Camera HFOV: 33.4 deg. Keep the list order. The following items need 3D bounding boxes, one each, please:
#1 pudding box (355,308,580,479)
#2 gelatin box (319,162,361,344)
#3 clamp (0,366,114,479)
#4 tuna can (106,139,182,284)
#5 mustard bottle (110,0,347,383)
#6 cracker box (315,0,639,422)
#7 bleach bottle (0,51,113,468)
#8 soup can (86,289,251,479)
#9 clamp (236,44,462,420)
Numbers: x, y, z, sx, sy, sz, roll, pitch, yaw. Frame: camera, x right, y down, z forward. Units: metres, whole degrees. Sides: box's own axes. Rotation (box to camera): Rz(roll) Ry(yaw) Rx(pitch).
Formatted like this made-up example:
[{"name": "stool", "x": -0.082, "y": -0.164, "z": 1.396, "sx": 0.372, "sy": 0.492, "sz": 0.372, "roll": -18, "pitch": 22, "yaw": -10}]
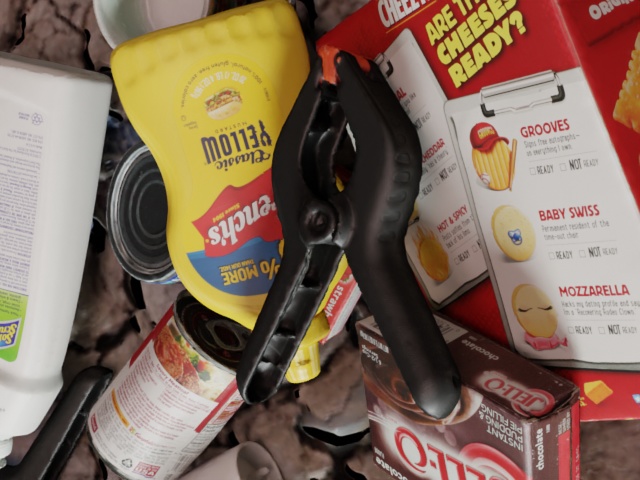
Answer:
[{"name": "pudding box", "x": 0.068, "y": 0.088, "z": 0.495, "sx": 0.114, "sy": 0.039, "sz": 0.090, "roll": 29, "pitch": 135, "yaw": 48}, {"name": "gelatin box", "x": -0.004, "y": 0.001, "z": 0.593, "sx": 0.073, "sy": 0.030, "sz": 0.089, "roll": 33, "pitch": 110, "yaw": 15}, {"name": "clamp", "x": -0.193, "y": 0.174, "z": 0.702, "sx": 0.210, "sy": 0.036, "sz": 0.164, "roll": -12, "pitch": 90, "yaw": 23}, {"name": "tuna can", "x": -0.084, "y": -0.017, "z": 0.607, "sx": 0.086, "sy": 0.033, "sz": 0.086, "roll": -2, "pitch": 86, "yaw": 42}, {"name": "mustard bottle", "x": -0.034, "y": -0.018, "z": 0.545, "sx": 0.096, "sy": 0.058, "sz": 0.191, "roll": -17, "pitch": 100, "yaw": -5}, {"name": "cracker box", "x": 0.100, "y": -0.027, "z": 0.486, "sx": 0.164, "sy": 0.072, "sz": 0.214, "roll": -21, "pitch": 90, "yaw": 59}, {"name": "bleach bottle", "x": -0.194, "y": 0.015, "z": 0.649, "sx": 0.103, "sy": 0.068, "sz": 0.251, "roll": 15, "pitch": 100, "yaw": 19}, {"name": "soup can", "x": -0.082, "y": 0.087, "z": 0.622, "sx": 0.068, "sy": 0.068, "sz": 0.102, "roll": 44, "pitch": 113, "yaw": 11}, {"name": "clamp", "x": 0.018, "y": -0.001, "z": 0.477, "sx": 0.120, "sy": 0.039, "sz": 0.171, "roll": 8, "pitch": 93, "yaw": 34}]
